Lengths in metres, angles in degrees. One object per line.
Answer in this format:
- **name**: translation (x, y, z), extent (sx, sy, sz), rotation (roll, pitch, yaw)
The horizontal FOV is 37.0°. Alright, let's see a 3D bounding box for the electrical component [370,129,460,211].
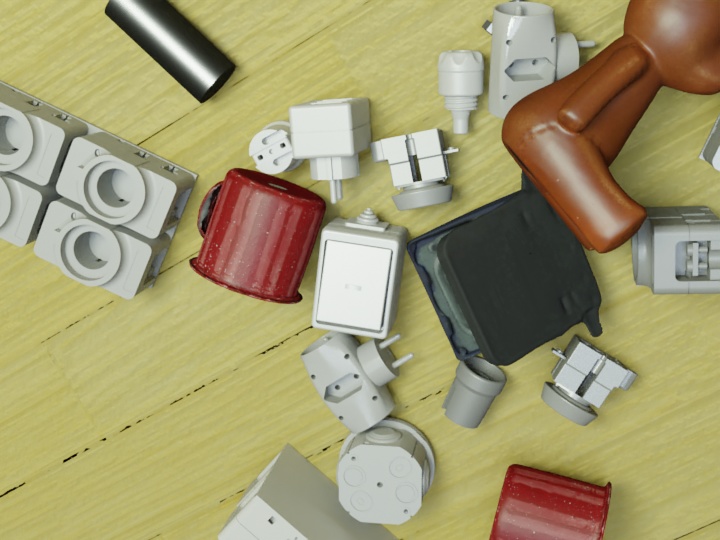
- **electrical component**: translation (0.045, -0.076, 0.823), extent (0.066, 0.048, 0.055), rotation (-10, 94, 11)

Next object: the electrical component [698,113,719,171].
- **electrical component**: translation (0.317, -0.135, 0.704), extent (0.105, 0.060, 0.186), rotation (23, 105, 4)

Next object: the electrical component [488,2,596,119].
- **electrical component**: translation (0.135, -0.154, 0.788), extent (0.079, 0.043, 0.077), rotation (-6, 118, -10)

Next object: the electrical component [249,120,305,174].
- **electrical component**: translation (-0.064, -0.094, 0.835), extent (0.040, 0.046, 0.040), rotation (2, 103, 9)

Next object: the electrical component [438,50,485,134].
- **electrical component**: translation (0.076, -0.134, 0.810), extent (0.035, 0.035, 0.061), rotation (1, 106, 9)

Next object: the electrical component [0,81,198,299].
- **electrical component**: translation (-0.241, -0.065, 0.864), extent (0.186, 0.060, 0.105), rotation (25, 105, 3)

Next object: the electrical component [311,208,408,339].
- **electrical component**: translation (0.000, 0.000, 0.839), extent (0.062, 0.061, 0.096), rotation (9, 104, 7)

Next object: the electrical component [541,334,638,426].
- **electrical component**: translation (0.173, 0.087, 0.840), extent (0.066, 0.048, 0.055), rotation (31, 98, 1)

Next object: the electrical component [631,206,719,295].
- **electrical component**: translation (0.229, -0.016, 0.783), extent (0.056, 0.089, 0.050), rotation (-1, 102, 9)

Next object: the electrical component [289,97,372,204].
- **electrical component**: translation (-0.020, -0.090, 0.818), extent (0.047, 0.065, 0.076), rotation (-1, 102, 13)

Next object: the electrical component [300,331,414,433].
- **electrical component**: translation (0.005, 0.079, 0.866), extent (0.079, 0.043, 0.077), rotation (-32, 96, 15)

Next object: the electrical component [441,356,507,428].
- **electrical component**: translation (0.090, 0.098, 0.859), extent (0.040, 0.040, 0.046), rotation (25, 111, 3)

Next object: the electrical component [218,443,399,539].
- **electrical component**: translation (-0.019, 0.241, 0.875), extent (0.186, 0.105, 0.060), rotation (41, 106, -2)

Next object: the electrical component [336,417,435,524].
- **electrical component**: translation (0.020, 0.165, 0.879), extent (0.080, 0.051, 0.080), rotation (2, 103, 9)
